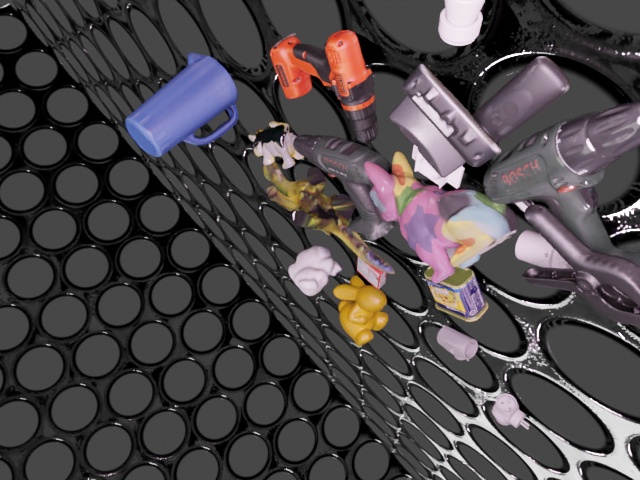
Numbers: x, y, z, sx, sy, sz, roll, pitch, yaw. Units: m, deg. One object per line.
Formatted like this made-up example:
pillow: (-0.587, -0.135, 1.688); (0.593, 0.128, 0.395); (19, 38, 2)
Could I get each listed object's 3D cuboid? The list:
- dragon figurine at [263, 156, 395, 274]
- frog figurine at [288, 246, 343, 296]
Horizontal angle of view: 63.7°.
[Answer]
dragon figurine: (0.004, -0.060, 1.198); (0.411, 0.122, 0.242); (45, -1, 3)
frog figurine: (-0.027, 0.084, 1.392); (0.160, 0.137, 0.122); (-17, 100, -61)
